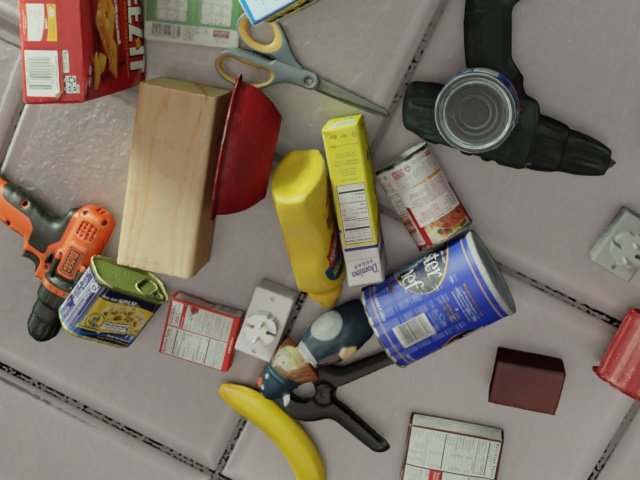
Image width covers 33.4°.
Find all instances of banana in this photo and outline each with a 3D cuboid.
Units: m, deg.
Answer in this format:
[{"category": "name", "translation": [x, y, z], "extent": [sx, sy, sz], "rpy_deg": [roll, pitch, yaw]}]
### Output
[{"category": "banana", "translation": [-0.046, 0.247, 1.287], "extent": [0.070, 0.037, 0.198], "rpy_deg": [-30, 96, 13]}]

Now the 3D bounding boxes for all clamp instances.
[{"category": "clamp", "translation": [0.013, 0.190, 1.260], "extent": [0.172, 0.039, 0.120], "rpy_deg": [-1, 87, 15]}]

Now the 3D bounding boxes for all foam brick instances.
[{"category": "foam brick", "translation": [0.234, 0.159, 1.211], "extent": [0.078, 0.053, 0.051], "rpy_deg": [10, 105, 8]}]

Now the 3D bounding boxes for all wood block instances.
[{"category": "wood block", "translation": [-0.162, -0.072, 1.205], "extent": [0.090, 0.090, 0.206], "rpy_deg": [12, 104, 6]}]

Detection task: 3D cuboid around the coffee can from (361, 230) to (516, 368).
[{"category": "coffee can", "translation": [0.131, 0.066, 1.181], "extent": [0.140, 0.102, 0.103], "rpy_deg": [-29, 97, 15]}]

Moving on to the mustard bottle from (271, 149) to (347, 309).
[{"category": "mustard bottle", "translation": [-0.007, 0.001, 1.186], "extent": [0.058, 0.096, 0.191], "rpy_deg": [-3, 129, 12]}]

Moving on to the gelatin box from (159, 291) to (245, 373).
[{"category": "gelatin box", "translation": [-0.142, 0.110, 1.276], "extent": [0.089, 0.030, 0.073], "rpy_deg": [16, 106, 5]}]

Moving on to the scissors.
[{"category": "scissors", "translation": [-0.015, -0.197, 1.184], "extent": [0.202, 0.016, 0.096], "rpy_deg": [9, 107, 2]}]

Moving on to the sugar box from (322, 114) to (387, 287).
[{"category": "sugar box", "translation": [0.041, -0.045, 1.175], "extent": [0.048, 0.093, 0.176], "rpy_deg": [-11, 102, 9]}]

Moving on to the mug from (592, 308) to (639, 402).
[{"category": "mug", "translation": [0.367, 0.131, 1.169], "extent": [0.117, 0.093, 0.081], "rpy_deg": [19, 102, -27]}]

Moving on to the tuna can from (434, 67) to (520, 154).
[{"category": "tuna can", "translation": [0.161, -0.132, 1.095], "extent": [0.086, 0.033, 0.086], "rpy_deg": [4, 107, 13]}]

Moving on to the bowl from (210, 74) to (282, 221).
[{"category": "bowl", "translation": [-0.077, -0.095, 1.153], "extent": [0.055, 0.162, 0.162], "rpy_deg": [12, 105, -3]}]

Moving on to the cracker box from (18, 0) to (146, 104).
[{"category": "cracker box", "translation": [-0.244, -0.234, 1.117], "extent": [0.072, 0.213, 0.164], "rpy_deg": [2, 104, 7]}]

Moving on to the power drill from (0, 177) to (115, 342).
[{"category": "power drill", "translation": [-0.358, 0.009, 1.277], "extent": [0.187, 0.057, 0.184], "rpy_deg": [30, 102, -1]}]

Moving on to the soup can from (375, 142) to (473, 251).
[{"category": "soup can", "translation": [0.114, -0.048, 1.175], "extent": [0.068, 0.068, 0.102], "rpy_deg": [-29, 96, 15]}]

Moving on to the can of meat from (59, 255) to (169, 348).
[{"category": "can of meat", "translation": [-0.244, 0.075, 1.253], "extent": [0.101, 0.057, 0.084], "rpy_deg": [22, 115, -40]}]

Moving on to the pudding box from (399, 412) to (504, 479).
[{"category": "pudding box", "translation": [0.154, 0.259, 1.256], "extent": [0.113, 0.039, 0.090], "rpy_deg": [9, 104, 6]}]
